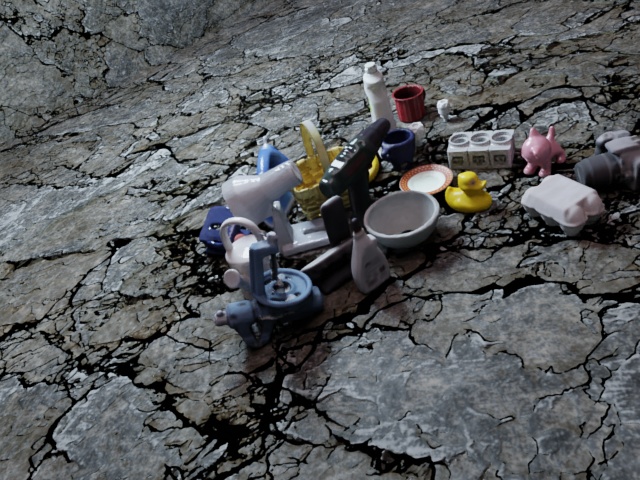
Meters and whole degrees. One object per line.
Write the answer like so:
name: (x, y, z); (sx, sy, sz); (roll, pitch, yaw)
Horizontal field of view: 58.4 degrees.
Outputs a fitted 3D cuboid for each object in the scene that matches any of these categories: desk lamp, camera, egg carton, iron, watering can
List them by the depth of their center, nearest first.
egg carton: (0.495, -0.073, 1.172); (0.107, 0.069, 0.149); (-31, 38, -15)
camera: (0.612, -0.169, 1.214); (0.136, 0.101, 0.143); (-15, 37, 7)
watering can: (-0.149, 0.037, 1.217); (0.101, 0.194, 0.172); (-16, 37, 4)
desk lamp: (-0.097, -0.074, 1.316); (0.203, 0.214, 0.118); (-16, 37, 5)
iron: (-0.132, -0.157, 1.499); (0.118, 0.142, 0.258); (-13, 37, 9)

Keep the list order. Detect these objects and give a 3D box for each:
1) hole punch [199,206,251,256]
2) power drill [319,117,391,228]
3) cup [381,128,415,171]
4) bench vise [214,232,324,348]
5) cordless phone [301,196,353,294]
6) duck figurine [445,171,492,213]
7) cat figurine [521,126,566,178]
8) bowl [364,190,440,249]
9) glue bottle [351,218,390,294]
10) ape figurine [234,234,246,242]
hole punch: (-0.240, -0.022, 1.419); (0.108, 0.091, 0.101); (5, 43, 29)
power drill: (0.100, -0.141, 1.318); (0.075, 0.209, 0.230); (22, 53, 42)
cup: (0.199, -0.218, 1.466); (0.091, 0.095, 0.118); (15, 49, 37)
bench vise: (-0.107, 0.100, 1.096); (0.208, 0.220, 0.121); (-36, 40, -21)
cordless phone: (0.011, 0.004, 1.194); (0.148, 0.185, 0.093); (-35, 39, -20)
duck figurine: (0.330, -0.114, 1.284); (0.104, 0.086, 0.078); (9, 45, 33)
cat figurine: (0.502, -0.208, 1.299); (0.067, 0.118, 0.128); (22, 53, 41)
bowl: (0.183, -0.032, 1.255); (0.167, 0.075, 0.167); (-12, 37, 10)
glue bottle: (0.090, 0.025, 1.142); (0.078, 0.173, 0.037); (-33, 39, -18)
ape figurine: (-0.172, 0.027, 1.325); (0.075, 0.092, 0.078); (10, 46, 33)
